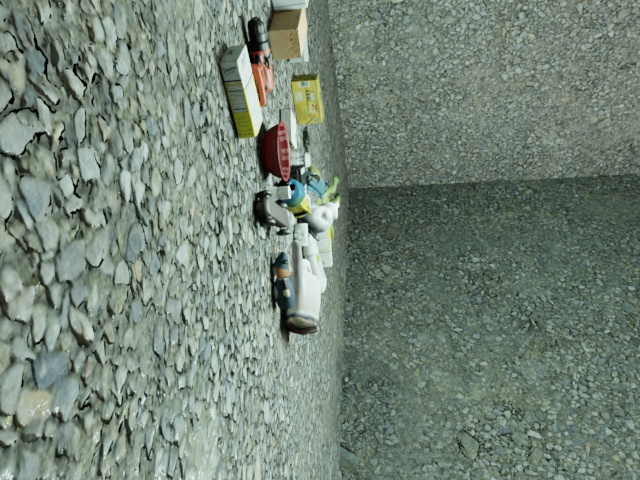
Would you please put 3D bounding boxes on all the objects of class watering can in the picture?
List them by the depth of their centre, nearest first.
[{"bbox_3d":[-0.057,0.155,1.534,0.341,0.104,0.229,74,17,-63],"label":"watering can"}]

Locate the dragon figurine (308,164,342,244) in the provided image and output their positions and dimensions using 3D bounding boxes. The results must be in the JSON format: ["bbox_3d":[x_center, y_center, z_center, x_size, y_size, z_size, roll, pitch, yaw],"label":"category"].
[{"bbox_3d":[0.000,-0.136,2.208,0.246,0.122,0.405,-39,126,-59],"label":"dragon figurine"}]

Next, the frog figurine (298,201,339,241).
[{"bbox_3d":[0.006,-0.094,1.864,0.121,0.160,0.139,50,-9,-28],"label":"frog figurine"}]
